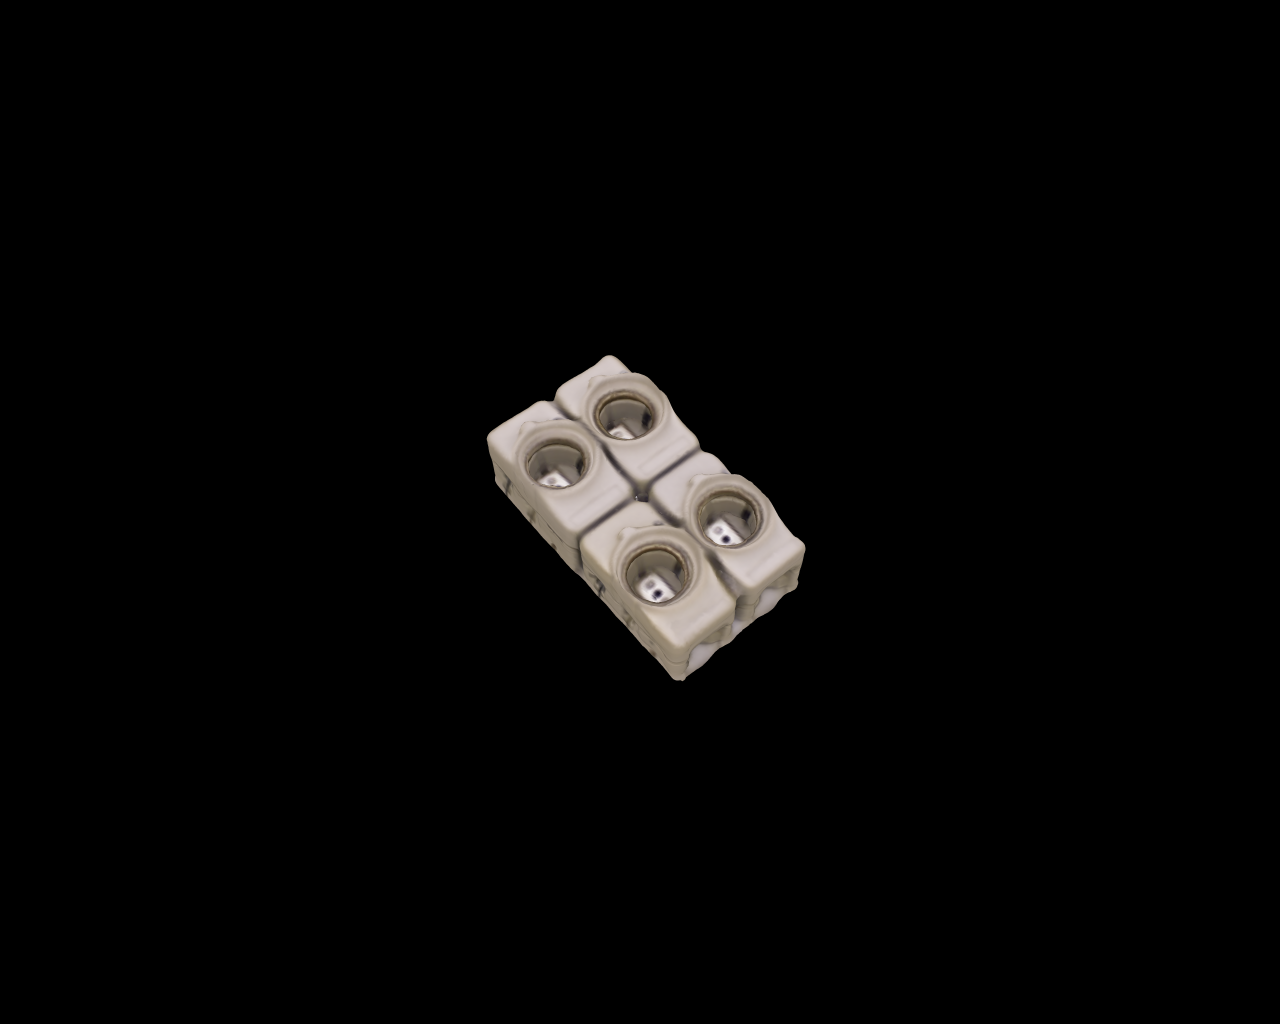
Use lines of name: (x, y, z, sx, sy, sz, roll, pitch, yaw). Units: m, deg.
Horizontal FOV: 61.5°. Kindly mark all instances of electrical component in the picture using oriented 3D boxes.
electrical component: (0.001, -0.003, 0.650, 0.105, 0.186, 0.060, -36, -24, -18)
